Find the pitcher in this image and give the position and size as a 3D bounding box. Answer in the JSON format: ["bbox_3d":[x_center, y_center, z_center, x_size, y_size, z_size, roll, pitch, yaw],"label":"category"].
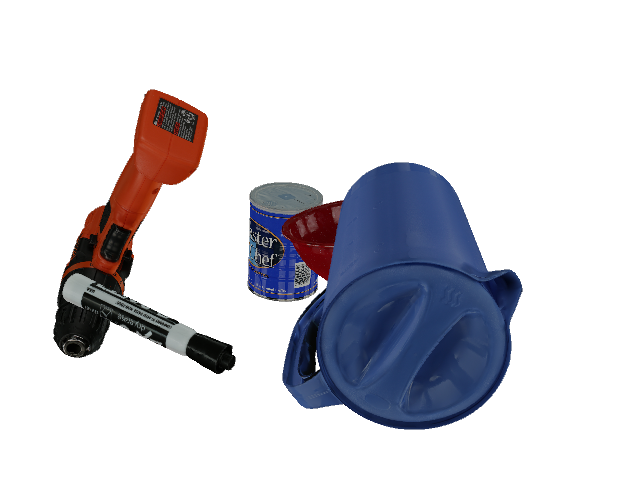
[{"bbox_3d":[0.058,0.033,0.833,0.149,0.145,0.242,10,24,-3],"label":"pitcher"}]

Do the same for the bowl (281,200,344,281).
[{"bbox_3d":[0.045,0.004,1.030,0.162,0.055,0.162,-7,17,2],"label":"bowl"}]

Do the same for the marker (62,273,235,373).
[{"bbox_3d":[-0.104,0.051,0.647,0.121,0.020,0.020,22,8,21],"label":"marker"}]

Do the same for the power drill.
[{"bbox_3d":[-0.160,-0.016,0.870,0.057,0.188,0.184,25,30,-18],"label":"power drill"}]

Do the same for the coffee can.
[{"bbox_3d":[-0.051,0.001,1.507,0.103,0.140,0.103,3,24,-1],"label":"coffee can"}]
